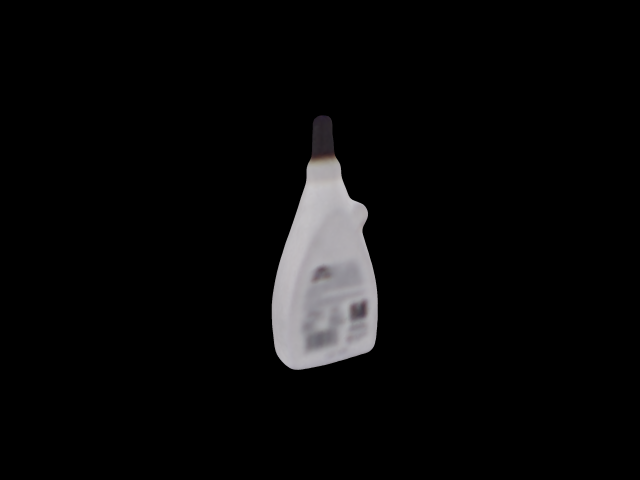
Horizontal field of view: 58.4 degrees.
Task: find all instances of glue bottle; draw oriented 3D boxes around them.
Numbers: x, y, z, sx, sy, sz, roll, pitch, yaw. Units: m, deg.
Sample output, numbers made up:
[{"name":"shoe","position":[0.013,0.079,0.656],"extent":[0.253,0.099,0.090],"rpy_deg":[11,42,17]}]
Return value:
[{"name":"glue bottle","position":[0.004,0.001,0.400],"extent":[0.078,0.173,0.037],"rpy_deg":[-8,18,-26]}]
